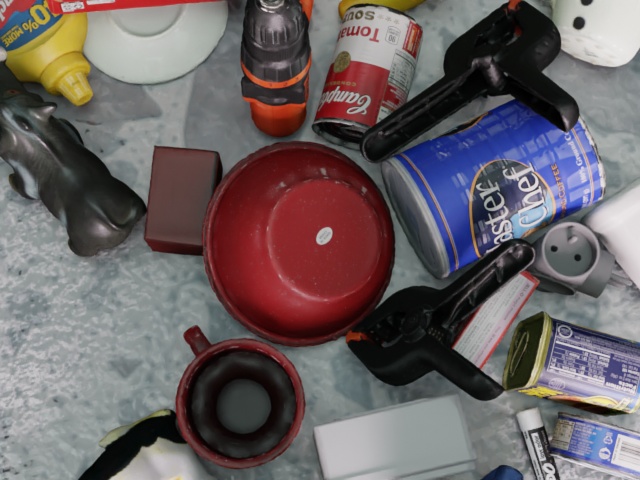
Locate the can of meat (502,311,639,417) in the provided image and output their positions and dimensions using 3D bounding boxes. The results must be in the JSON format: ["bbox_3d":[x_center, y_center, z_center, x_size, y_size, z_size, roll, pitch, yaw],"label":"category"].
[{"bbox_3d":[0.191,0.095,0.799,0.084,0.102,0.057,16,79,0],"label":"can of meat"}]

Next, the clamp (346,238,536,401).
[{"bbox_3d":[0.080,0.073,0.765,0.039,0.172,0.120,37,50,-22],"label":"clamp"}]

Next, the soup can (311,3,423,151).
[{"bbox_3d":[0.039,-0.129,0.855,0.068,0.068,0.102,15,80,2],"label":"soup can"}]

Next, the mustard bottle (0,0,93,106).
[{"bbox_3d":[-0.246,-0.188,0.870,0.096,0.058,0.192,-36,82,-8],"label":"mustard bottle"}]

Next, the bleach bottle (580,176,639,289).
[{"bbox_3d":[0.318,0.056,0.827,0.102,0.068,0.251,-34,84,-5],"label":"bleach bottle"}]

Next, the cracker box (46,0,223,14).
[{"bbox_3d":[-0.147,-0.290,0.860,0.164,0.072,0.214,-7,66,-7],"label":"cracker box"}]

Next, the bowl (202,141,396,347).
[{"bbox_3d":[-0.005,0.001,0.811,0.161,0.055,0.162,2,86,-21],"label":"bowl"}]

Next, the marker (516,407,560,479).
[{"bbox_3d":[0.178,0.189,0.822,0.020,0.020,0.121,-15,80,-3],"label":"marker"}]

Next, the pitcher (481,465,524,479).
[{"bbox_3d":[0.104,0.234,0.699,0.145,0.243,0.149,-19,76,-2],"label":"pitcher"}]

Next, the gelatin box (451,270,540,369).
[{"bbox_3d":[0.126,0.063,0.818,0.030,0.073,0.089,34,81,6],"label":"gelatin box"}]

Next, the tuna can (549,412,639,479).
[{"bbox_3d":[0.216,0.156,0.795,0.086,0.086,0.034,17,81,2],"label":"tuna can"}]

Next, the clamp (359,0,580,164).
[{"bbox_3d":[0.140,-0.128,0.812,0.165,0.036,0.209,-2,36,35],"label":"clamp"}]

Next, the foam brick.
[{"bbox_3d":[-0.107,-0.029,0.844,0.051,0.053,0.078,5,79,0],"label":"foam brick"}]

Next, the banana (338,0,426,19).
[{"bbox_3d":[0.097,-0.247,0.897,0.070,0.037,0.197,32,79,23],"label":"banana"}]

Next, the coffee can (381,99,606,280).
[{"bbox_3d":[0.132,-0.045,0.823,0.140,0.103,0.103,-25,81,-5],"label":"coffee can"}]

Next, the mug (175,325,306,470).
[{"bbox_3d":[-0.065,0.114,0.802,0.093,0.081,0.117,-39,82,-7],"label":"mug"}]

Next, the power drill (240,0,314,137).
[{"bbox_3d":[-0.025,-0.194,0.819,0.057,0.184,0.187,9,70,1],"label":"power drill"}]
